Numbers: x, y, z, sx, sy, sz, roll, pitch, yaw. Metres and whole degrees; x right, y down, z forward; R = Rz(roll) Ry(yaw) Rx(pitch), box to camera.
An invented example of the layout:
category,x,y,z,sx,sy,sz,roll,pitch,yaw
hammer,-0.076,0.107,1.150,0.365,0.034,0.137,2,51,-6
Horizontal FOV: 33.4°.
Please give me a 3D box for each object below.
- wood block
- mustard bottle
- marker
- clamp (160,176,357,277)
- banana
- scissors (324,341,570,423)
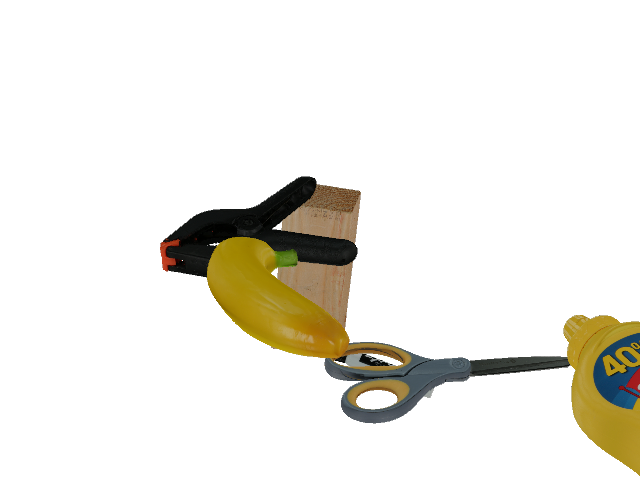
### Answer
category,x,y,z,sx,sy,sz,roll,pitch,yaw
wood block,-0.007,0.038,1.404,0.090,0.206,0.090,9,23,6
mustard bottle,0.201,0.097,0.610,0.096,0.058,0.192,-17,32,-17
marker,0.058,0.129,1.082,0.121,0.020,0.020,21,4,12
clamp,-0.061,-0.011,0.967,0.171,0.039,0.120,-6,34,-10
banana,-0.034,0.028,0.661,0.069,0.037,0.198,-4,16,-9
scissors,0.101,0.114,0.847,0.202,0.016,0.096,5,34,8
